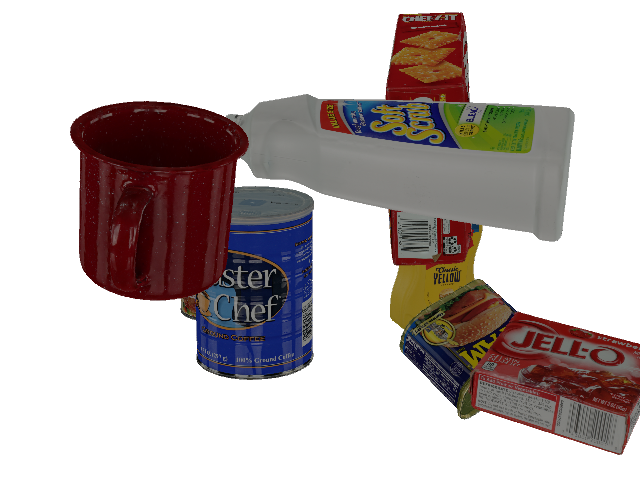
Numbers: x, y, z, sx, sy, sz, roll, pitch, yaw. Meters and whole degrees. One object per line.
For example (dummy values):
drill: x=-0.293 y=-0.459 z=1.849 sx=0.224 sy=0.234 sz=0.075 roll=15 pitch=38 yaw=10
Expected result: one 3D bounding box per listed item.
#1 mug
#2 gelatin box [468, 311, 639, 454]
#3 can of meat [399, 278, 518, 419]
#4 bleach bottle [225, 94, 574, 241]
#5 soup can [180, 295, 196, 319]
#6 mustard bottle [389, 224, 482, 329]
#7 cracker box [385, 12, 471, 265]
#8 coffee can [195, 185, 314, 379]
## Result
mug: x=-0.089 y=-0.015 z=0.567 sx=0.093 sy=0.081 sz=0.117 roll=8 pitch=27 yaw=0
gelatin box: x=0.138 y=0.077 z=0.603 sx=0.089 sy=0.030 sz=0.073 roll=15 pitch=30 yaw=25
can of meat: x=0.131 y=0.090 z=0.911 sx=0.102 sy=0.057 sz=0.084 roll=-27 pitch=53 yaw=-25
bleach bottle: x=0.044 y=-0.059 z=0.740 sx=0.251 sy=0.068 sz=0.102 roll=6 pitch=35 yaw=13
soup can: x=-0.124 y=0.031 z=1.202 sx=0.068 sy=0.102 sz=0.068 roll=2 pitch=18 yaw=-1
mustard bottle: x=0.128 y=0.000 z=1.153 sx=0.096 sy=0.192 sz=0.058 roll=-4 pitch=19 yaw=-21
cracker box: x=0.101 y=-0.099 z=0.964 sx=0.072 sy=0.164 sz=0.213 roll=0 pitch=27 yaw=8
coffee can: x=-0.057 y=0.033 z=0.907 sx=0.103 sy=0.140 sz=0.103 roll=0 pitch=17 yaw=0
